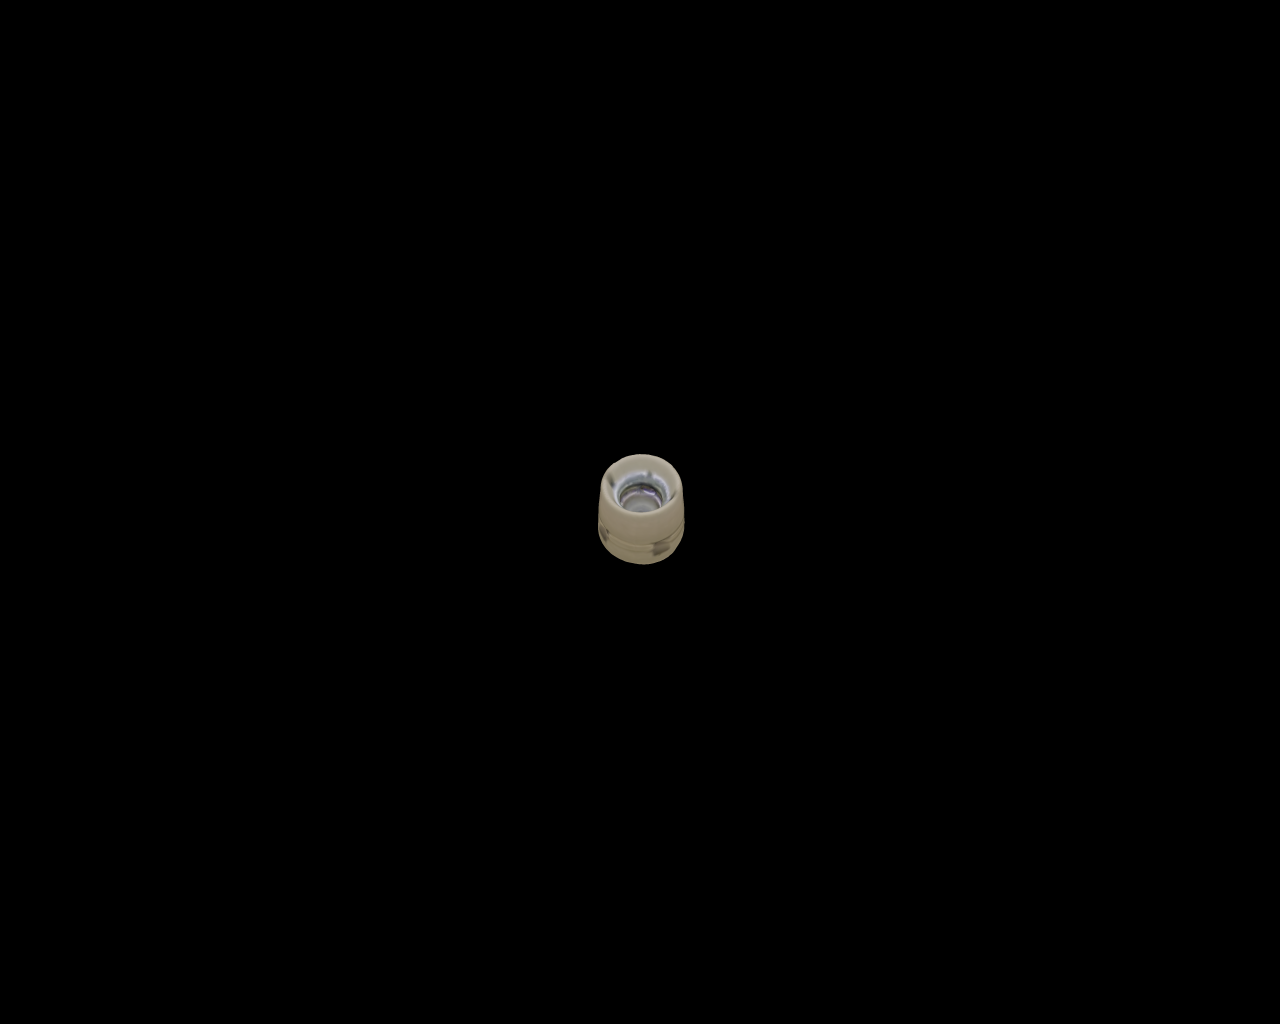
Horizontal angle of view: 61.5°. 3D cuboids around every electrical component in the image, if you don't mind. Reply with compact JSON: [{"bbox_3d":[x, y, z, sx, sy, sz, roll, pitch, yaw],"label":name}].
[{"bbox_3d":[0.001,-0.003,0.650,0.055,0.055,0.047,0,-38,0],"label":"electrical component"}]
